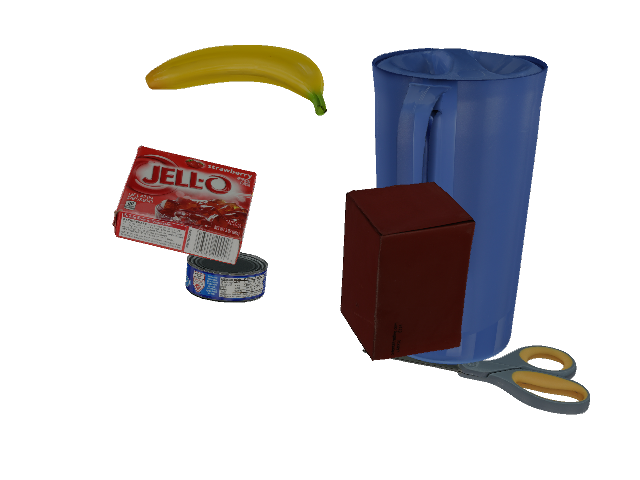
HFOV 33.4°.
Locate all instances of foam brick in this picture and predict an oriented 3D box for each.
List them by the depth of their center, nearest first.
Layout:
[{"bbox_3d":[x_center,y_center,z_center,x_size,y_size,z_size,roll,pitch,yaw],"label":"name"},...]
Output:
[{"bbox_3d":[0.044,0.015,0.559,0.053,0.078,0.051,-7,31,-17],"label":"foam brick"}]

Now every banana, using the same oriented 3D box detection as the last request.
[{"bbox_3d":[-0.077,-0.168,1.063,0.198,0.037,0.069,10,44,20],"label":"banana"}]

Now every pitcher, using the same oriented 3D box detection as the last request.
[{"bbox_3d":[0.100,-0.026,0.845,0.149,0.243,0.145,-7,21,-20],"label":"pitcher"}]

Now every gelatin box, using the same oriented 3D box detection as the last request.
[{"bbox_3d":[-0.095,-0.027,0.755,0.089,0.030,0.073,14,42,-5],"label":"gelatin box"}]

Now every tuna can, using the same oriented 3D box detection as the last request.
[{"bbox_3d":[-0.099,0.037,1.127,0.086,0.034,0.086,6,14,-2],"label":"tuna can"}]

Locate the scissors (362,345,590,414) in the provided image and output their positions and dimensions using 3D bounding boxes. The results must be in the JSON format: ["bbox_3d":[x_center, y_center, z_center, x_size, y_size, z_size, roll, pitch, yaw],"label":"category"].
[{"bbox_3d":[0.147,0.109,0.970,0.202,0.016,0.096,17,30,16],"label":"scissors"}]
